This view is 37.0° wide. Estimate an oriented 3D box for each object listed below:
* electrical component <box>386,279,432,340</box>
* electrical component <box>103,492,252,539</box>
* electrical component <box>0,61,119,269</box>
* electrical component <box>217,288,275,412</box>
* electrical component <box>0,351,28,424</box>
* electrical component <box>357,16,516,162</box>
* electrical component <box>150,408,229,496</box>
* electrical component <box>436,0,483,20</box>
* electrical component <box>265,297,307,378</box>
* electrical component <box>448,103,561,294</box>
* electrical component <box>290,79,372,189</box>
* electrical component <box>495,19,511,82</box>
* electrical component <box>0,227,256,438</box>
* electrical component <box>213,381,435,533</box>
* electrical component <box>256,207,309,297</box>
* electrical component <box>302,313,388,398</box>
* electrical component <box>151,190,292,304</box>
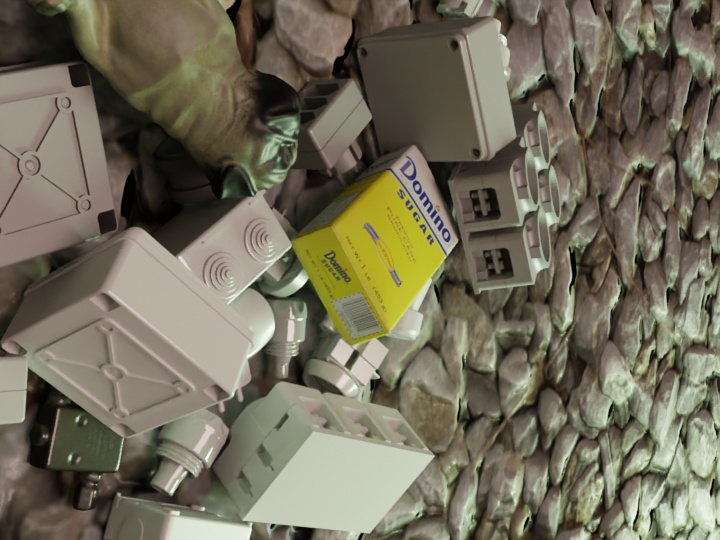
[{"bbox_3d":[0.034,0.029,0.924,0.045,0.045,0.055,24,76,-48],"label":"electrical component"},{"bbox_3d":[-0.124,0.195,0.744,0.096,0.062,0.061,24,76,-48],"label":"electrical component"},{"bbox_3d":[-0.206,-0.061,0.625,0.109,0.056,0.108,-23,111,-46],"label":"electrical component"},{"bbox_3d":[-0.100,0.062,0.772,0.077,0.043,0.079,-27,114,-45],"label":"electrical component"},{"bbox_3d":[-0.233,0.086,0.616,0.066,0.047,0.076,2,92,-49],"label":"electrical component"},{"bbox_3d":[0.063,-0.147,0.891,0.056,0.109,0.108,-37,121,-44],"label":"electrical component"},{"bbox_3d":[-0.123,0.127,0.752,0.043,0.043,0.062,52,57,-39],"label":"electrical component"},{"bbox_3d":[0.094,-0.247,0.969,0.040,0.040,0.046,39,71,-44],"label":"electrical component"},{"bbox_3d":[-0.059,0.052,0.825,0.035,0.035,0.061,-2,98,-49],"label":"electrical component"},{"bbox_3d":[0.136,-0.071,0.966,0.186,0.060,0.105,-61,139,-59],"label":"electrical component"},{"bbox_3d":[-0.023,-0.099,0.841,0.065,0.047,0.076,-54,131,-31],"label":"electrical component"},{"bbox_3d":[0.118,-0.203,0.999,0.048,0.048,0.062,29,65,-47],"label":"electrical component"},{"bbox_3d":[-0.140,0.041,0.654,0.109,0.109,0.056,44,40,-28],"label":"electrical component"},{"bbox_3d":[-0.028,0.145,0.832,0.150,0.061,0.089,22,111,-48],"label":"electrical component"},{"bbox_3d":[-0.068,-0.012,0.801,0.055,0.048,0.066,44,61,-34],"label":"electrical component"},{"bbox_3d":[-0.015,0.075,0.868,0.066,0.048,0.055,43,61,-19],"label":"electrical component"},{"bbox_3d":[-0.106,-0.008,0.717,0.100,0.100,0.048,-45,113,-37],"label":"electrical component"}]
